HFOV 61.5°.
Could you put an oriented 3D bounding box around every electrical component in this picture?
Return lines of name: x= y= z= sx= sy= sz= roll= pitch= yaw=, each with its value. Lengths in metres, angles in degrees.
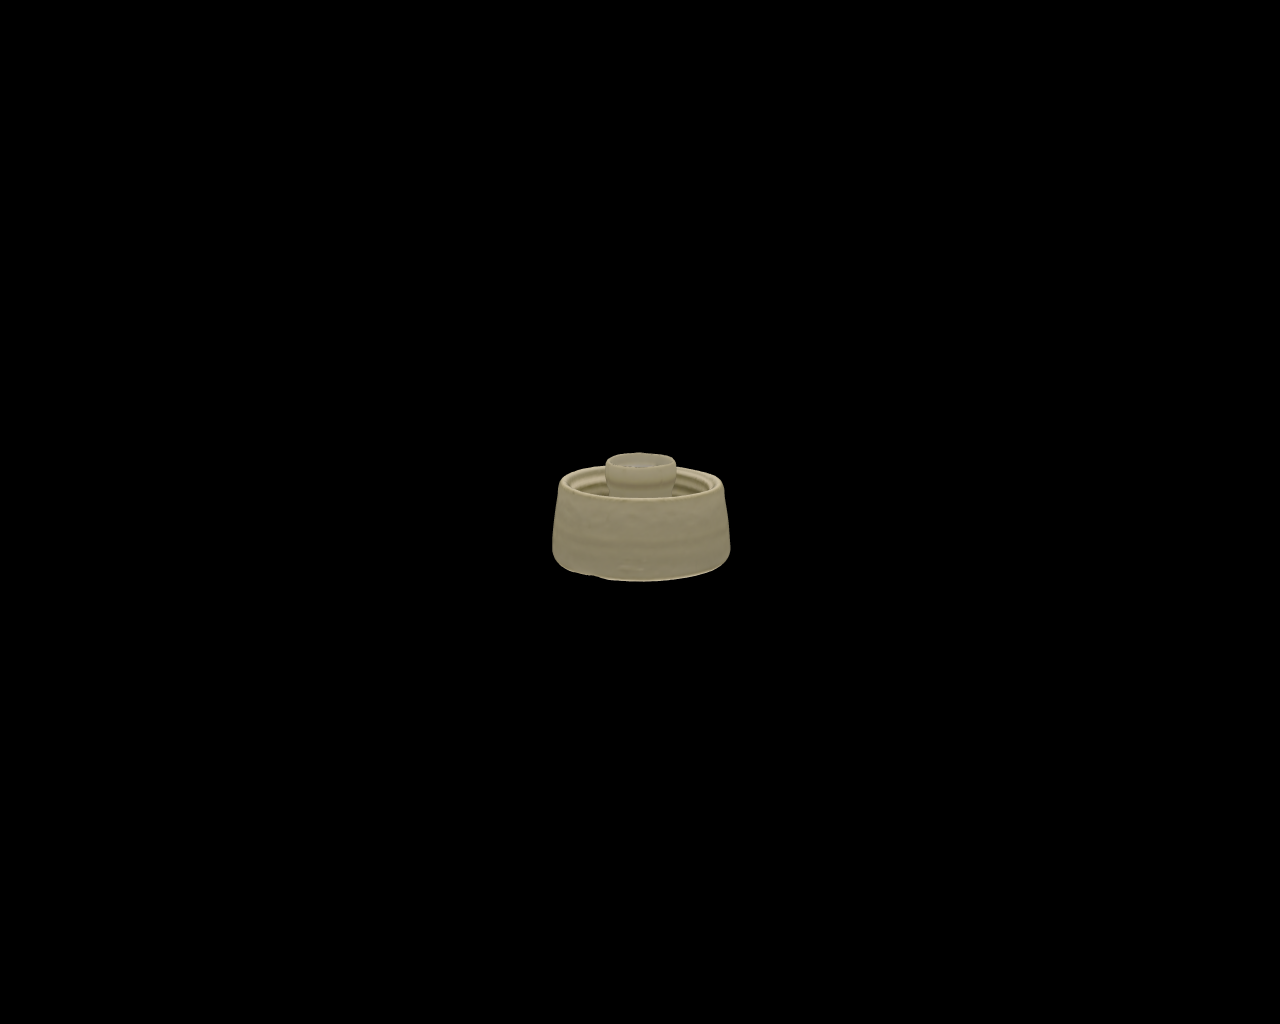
electrical component: x=0.001 y=-0.003 z=0.650 sx=0.108 sy=0.060 sz=0.108 roll=0 pitch=14 yaw=0
